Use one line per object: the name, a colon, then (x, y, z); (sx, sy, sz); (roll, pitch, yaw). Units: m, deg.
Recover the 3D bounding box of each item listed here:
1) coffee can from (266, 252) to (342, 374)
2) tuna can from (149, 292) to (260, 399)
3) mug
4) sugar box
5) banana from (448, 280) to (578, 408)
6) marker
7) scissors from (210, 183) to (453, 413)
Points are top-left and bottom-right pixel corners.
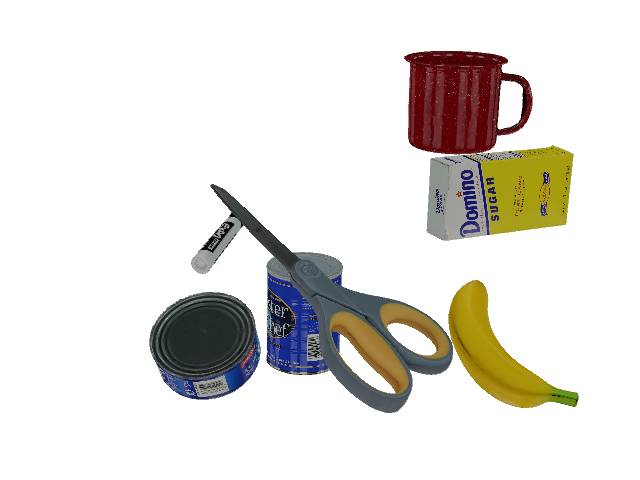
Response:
coffee can: (-0.023, 0.098, 1.455); (0.103, 0.140, 0.103); (1, 19, -1)
tuna can: (-0.092, 0.085, 0.857); (0.086, 0.086, 0.034); (0, -42, 10)
mug: (0.133, -0.125, 0.970); (0.117, 0.081, 0.093); (4, 18, 12)
sugar box: (0.212, -0.056, 1.258); (0.176, 0.093, 0.048); (-9, 21, -26)
banana: (0.152, 0.094, 0.956); (0.069, 0.037, 0.198); (5, 28, -22)
marker: (-0.095, -0.003, 1.043); (0.020, 0.020, 0.121); (0, 26, 18)
scissors: (0.011, 0.026, 0.677); (0.096, 0.016, 0.202); (-5, 45, -33)
